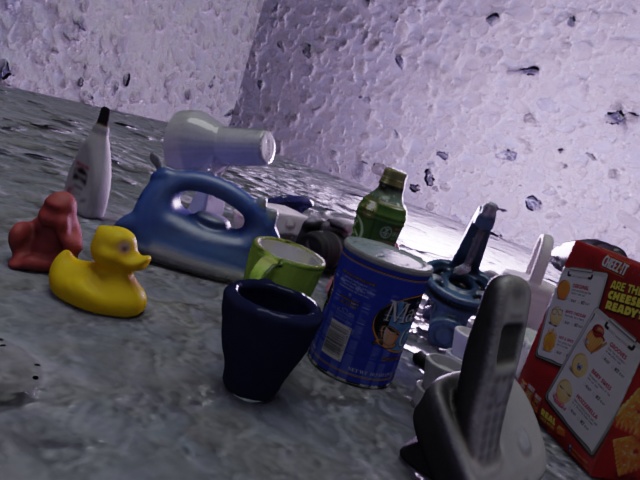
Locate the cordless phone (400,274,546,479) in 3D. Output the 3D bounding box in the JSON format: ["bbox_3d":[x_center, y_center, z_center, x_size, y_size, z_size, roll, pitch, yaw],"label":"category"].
[{"bbox_3d":[0.156,0.120,0.485,0.093,0.185,0.148,27,14,39],"label":"cordless phone"}]

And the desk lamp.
[{"bbox_3d":[-0.168,-0.098,0.959,0.202,0.213,0.118,22,12,18],"label":"desk lamp"}]

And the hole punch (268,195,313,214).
[{"bbox_3d":[-0.085,-0.065,1.252,0.109,0.091,0.100,6,16,-47],"label":"hole punch"}]

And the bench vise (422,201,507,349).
[{"bbox_3d":[0.210,0.038,0.880,0.121,0.220,0.207,16,11,-8],"label":"bench vise"}]

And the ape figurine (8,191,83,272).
[{"bbox_3d":[-0.301,-0.011,0.645,0.077,0.092,0.076,20,11,12],"label":"ape figurine"}]

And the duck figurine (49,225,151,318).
[{"bbox_3d":[-0.226,0.025,0.602,0.104,0.086,0.077,18,11,2],"label":"duck figurine"}]

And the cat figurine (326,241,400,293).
[{"bbox_3d":[0.087,0.048,0.905,0.127,0.118,0.067,20,11,9],"label":"cat figurine"}]

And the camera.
[{"bbox_3d":[0.010,0.004,1.040,0.142,0.101,0.137,25,13,33],"label":"camera"}]

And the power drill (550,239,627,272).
[{"bbox_3d":[0.468,0.093,1.051,0.075,0.208,0.229,18,11,0],"label":"power drill"}]

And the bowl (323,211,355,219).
[{"bbox_3d":[0.077,-0.003,1.249,0.167,0.075,0.167,17,11,-3],"label":"bowl"}]

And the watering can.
[{"bbox_3d":[0.348,0.085,0.939,0.173,0.194,0.101,17,11,-6],"label":"watering can"}]

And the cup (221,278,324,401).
[{"bbox_3d":[-0.056,0.090,0.530,0.092,0.095,0.117,15,12,-17],"label":"cup"}]

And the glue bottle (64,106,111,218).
[{"bbox_3d":[-0.356,-0.125,0.901,0.078,0.173,0.037,23,12,26],"label":"glue bottle"}]

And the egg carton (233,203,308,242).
[{"bbox_3d":[-0.092,-0.031,1.128,0.151,0.069,0.107,7,15,-43],"label":"egg carton"}]

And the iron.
[{"bbox_3d":[-0.149,-0.026,0.828,0.258,0.141,0.118,17,11,-7],"label":"iron"}]
